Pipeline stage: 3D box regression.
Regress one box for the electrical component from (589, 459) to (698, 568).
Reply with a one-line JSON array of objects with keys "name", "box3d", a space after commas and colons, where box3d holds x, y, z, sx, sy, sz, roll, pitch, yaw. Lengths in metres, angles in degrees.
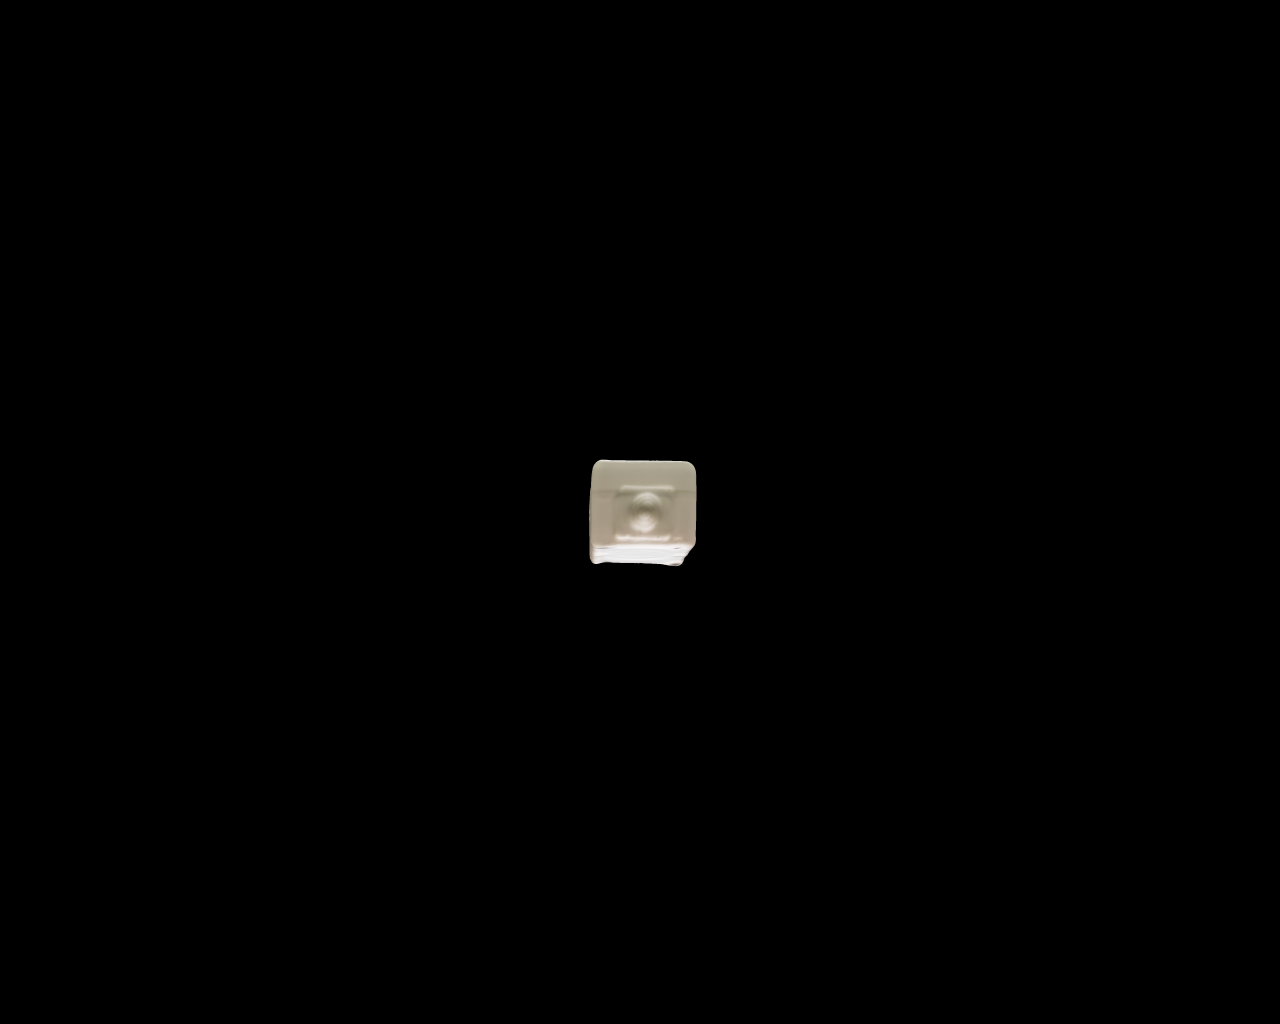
[{"name": "electrical component", "box3d": [0.001, -0.003, 0.650, 0.062, 0.061, 0.096, 1, -11, -4]}]
